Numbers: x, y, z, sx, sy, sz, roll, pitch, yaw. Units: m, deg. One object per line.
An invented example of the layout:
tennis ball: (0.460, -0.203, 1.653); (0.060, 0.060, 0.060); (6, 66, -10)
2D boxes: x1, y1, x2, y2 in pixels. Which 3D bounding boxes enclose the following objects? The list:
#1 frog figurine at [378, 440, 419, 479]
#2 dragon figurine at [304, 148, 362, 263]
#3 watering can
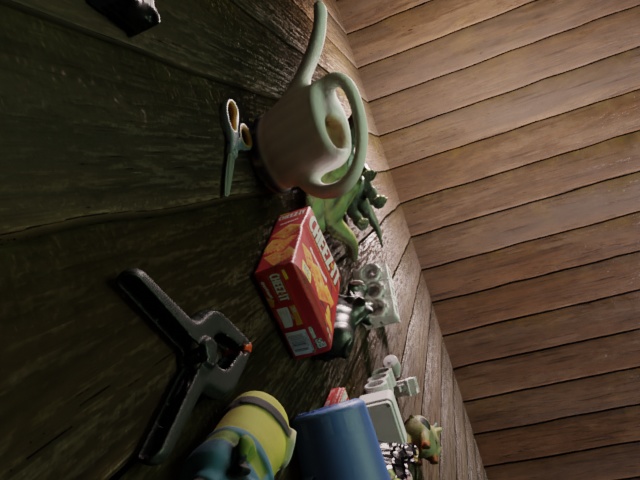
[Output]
frog figurine: (0.101, 0.437, 0.889); (0.139, 0.122, 0.157); (-86, -168, -72)
dragon figurine: (0.003, -0.055, 1.092); (0.248, 0.122, 0.402); (-56, 135, -48)
watering can: (-0.028, -0.222, 0.890); (0.103, 0.222, 0.353); (13, 59, -52)
